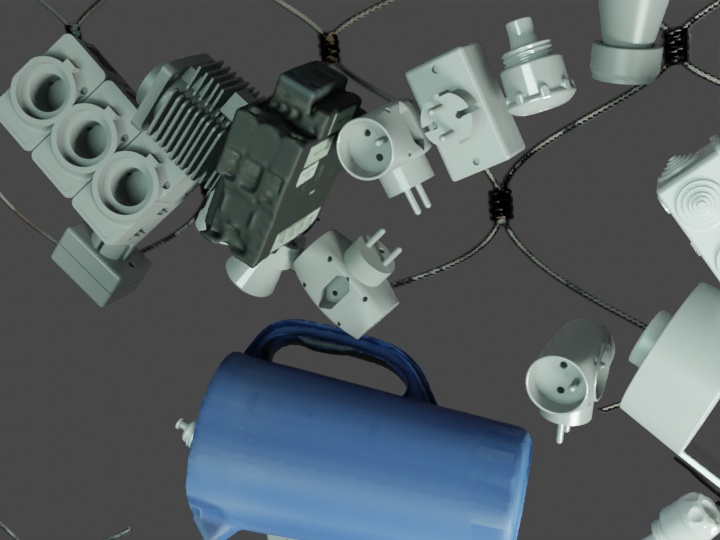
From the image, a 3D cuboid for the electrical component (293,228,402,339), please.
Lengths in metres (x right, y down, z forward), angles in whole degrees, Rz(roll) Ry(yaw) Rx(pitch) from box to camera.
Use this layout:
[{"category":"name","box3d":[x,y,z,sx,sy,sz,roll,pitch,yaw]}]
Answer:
[{"category":"electrical component","box3d":[0.000,0.000,0.822,0.077,0.043,0.079,49,121,4]}]

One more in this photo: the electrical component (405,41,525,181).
[{"category":"electrical component","box3d":[0.066,-0.105,0.732,0.047,0.076,0.083,-21,97,31]}]

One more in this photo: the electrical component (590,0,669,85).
[{"category":"electrical component","box3d":[0.170,-0.148,0.682,0.045,0.045,0.055,11,112,23]}]

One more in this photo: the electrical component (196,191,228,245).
[{"category":"electrical component","box3d":[-0.105,-0.049,0.862,0.040,0.040,0.046,32,113,14]}]

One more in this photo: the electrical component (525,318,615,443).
[{"category":"electrical component","box3d":[0.147,0.083,0.755,0.044,0.077,0.079,12,112,23]}]

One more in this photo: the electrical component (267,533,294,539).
[{"category":"electrical component","box3d":[-0.075,0.194,0.919,0.076,0.047,0.083,-1,107,17]}]

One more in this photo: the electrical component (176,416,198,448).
[{"category":"electrical component","box3d":[-0.128,0.155,0.943,0.078,0.040,0.040,32,119,14]}]

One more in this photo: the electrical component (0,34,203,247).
[{"category":"electrical component","box3d":[-0.210,-0.103,0.864,0.089,0.062,0.150,-42,85,7]}]

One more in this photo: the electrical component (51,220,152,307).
[{"category":"electrical component","box3d":[-0.214,-0.021,0.921,0.066,0.047,0.076,43,121,8]}]

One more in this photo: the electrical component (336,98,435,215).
[{"category":"electrical component","box3d":[0.028,-0.077,0.761,0.043,0.077,0.079,-24,95,31]}]

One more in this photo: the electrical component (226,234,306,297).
[{"category":"electrical component","box3d":[-0.074,-0.012,0.855,0.045,0.045,0.055,44,121,7]}]

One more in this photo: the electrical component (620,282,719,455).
[{"category":"electrical component","box3d":[0.212,0.058,0.699,0.060,0.108,0.108,34,119,20]}]

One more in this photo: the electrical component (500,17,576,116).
[{"category":"electrical component","box3d":[0.114,-0.136,0.716,0.048,0.048,0.062,-15,93,30]}]

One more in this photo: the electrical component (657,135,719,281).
[{"category":"electrical component","box3d":[0.226,-0.032,0.663,0.048,0.100,0.099,-36,89,19]}]

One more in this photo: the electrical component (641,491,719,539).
[{"category":"electrical component","box3d":[0.228,0.186,0.775,0.035,0.035,0.061,49,124,4]}]
